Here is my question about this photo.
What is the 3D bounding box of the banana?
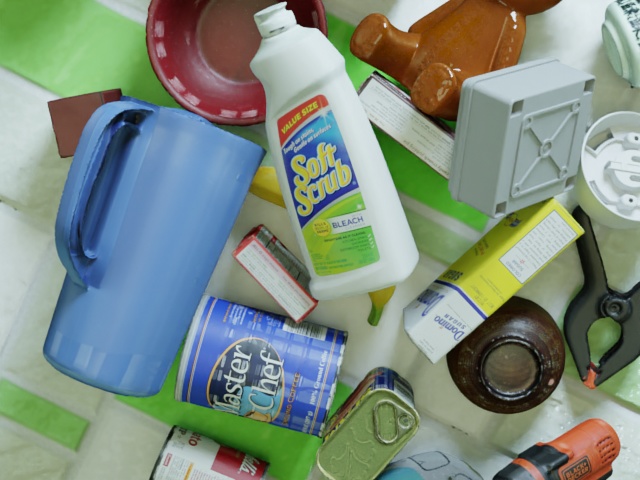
[{"bbox_3d":[0.010,-0.008,0.995,0.070,0.037,0.198,-41,95,9],"label":"banana"}]

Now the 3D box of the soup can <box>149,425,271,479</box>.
[{"bbox_3d":[-0.107,0.228,1.031,0.102,0.068,0.068,22,101,1],"label":"soup can"}]

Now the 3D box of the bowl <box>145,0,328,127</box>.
[{"bbox_3d":[-0.072,-0.184,0.960,0.162,0.055,0.162,1,100,4],"label":"bowl"}]

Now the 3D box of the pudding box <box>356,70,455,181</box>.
[{"bbox_3d":[0.081,-0.103,0.946,0.113,0.090,0.039,35,101,-2],"label":"pudding box"}]

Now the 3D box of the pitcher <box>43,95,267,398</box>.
[{"bbox_3d":[-0.154,0.004,0.911,0.149,0.145,0.243,21,90,-10],"label":"pitcher"}]

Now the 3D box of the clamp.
[{"bbox_3d":[0.265,0.051,0.988,0.120,0.039,0.171,27,103,16],"label":"clamp"}]

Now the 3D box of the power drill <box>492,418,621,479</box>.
[{"bbox_3d":[0.222,0.281,0.989,0.184,0.057,0.187,-24,104,-24],"label":"power drill"}]

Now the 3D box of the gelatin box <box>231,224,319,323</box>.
[{"bbox_3d":[-0.039,0.029,0.987,0.030,0.073,0.089,-43,95,10],"label":"gelatin box"}]

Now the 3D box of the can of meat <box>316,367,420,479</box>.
[{"bbox_3d":[0.046,0.174,1.001,0.057,0.084,0.102,39,100,-3],"label":"can of meat"}]

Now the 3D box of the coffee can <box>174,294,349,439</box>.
[{"bbox_3d":[-0.053,0.117,0.989,0.140,0.103,0.103,14,101,1],"label":"coffee can"}]

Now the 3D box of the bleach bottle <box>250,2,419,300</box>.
[{"bbox_3d":[-0.002,-0.075,0.904,0.103,0.068,0.251,-13,111,27],"label":"bleach bottle"}]

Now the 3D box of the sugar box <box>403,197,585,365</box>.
[{"bbox_3d":[0.151,0.029,0.963,0.176,0.093,0.048,-41,96,9],"label":"sugar box"}]

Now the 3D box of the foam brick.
[{"bbox_3d":[-0.209,-0.107,0.972,0.051,0.078,0.053,-10,99,4],"label":"foam brick"}]
